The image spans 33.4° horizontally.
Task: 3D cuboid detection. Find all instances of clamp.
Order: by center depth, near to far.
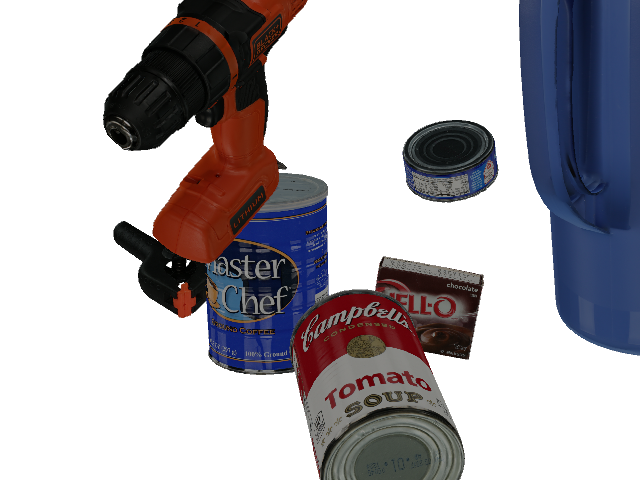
[{"bbox_3d":[-0.130,0.018,1.046,0.120,0.039,0.172,-14,33,-15],"label":"clamp"}]

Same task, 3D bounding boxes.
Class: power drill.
[{"bbox_3d":[-0.071,-0.071,0.681,0.057,0.184,0.188,29,-37,14],"label":"power drill"}]

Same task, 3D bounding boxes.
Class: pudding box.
[{"bbox_3d":[0.112,0.072,1.145,0.113,0.090,0.039,9,23,5],"label":"pudding box"}]

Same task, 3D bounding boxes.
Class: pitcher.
[{"bbox_3d":[0.171,-0.062,0.557,0.149,0.243,0.145,-4,23,3],"label":"pitcher"}]

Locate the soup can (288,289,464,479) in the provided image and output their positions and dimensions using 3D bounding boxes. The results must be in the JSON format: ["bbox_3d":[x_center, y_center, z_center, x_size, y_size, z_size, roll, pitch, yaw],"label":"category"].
[{"bbox_3d":[0.025,0.079,0.519,0.068,0.068,0.102,0,29,-10],"label":"soup can"}]

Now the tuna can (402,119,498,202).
[{"bbox_3d":[0.119,-0.074,0.980,0.086,0.034,0.086,-9,39,7],"label":"tuna can"}]

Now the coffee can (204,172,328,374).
[{"bbox_3d":[-0.044,0.024,0.866,0.103,0.140,0.103,-1,17,0],"label":"coffee can"}]
